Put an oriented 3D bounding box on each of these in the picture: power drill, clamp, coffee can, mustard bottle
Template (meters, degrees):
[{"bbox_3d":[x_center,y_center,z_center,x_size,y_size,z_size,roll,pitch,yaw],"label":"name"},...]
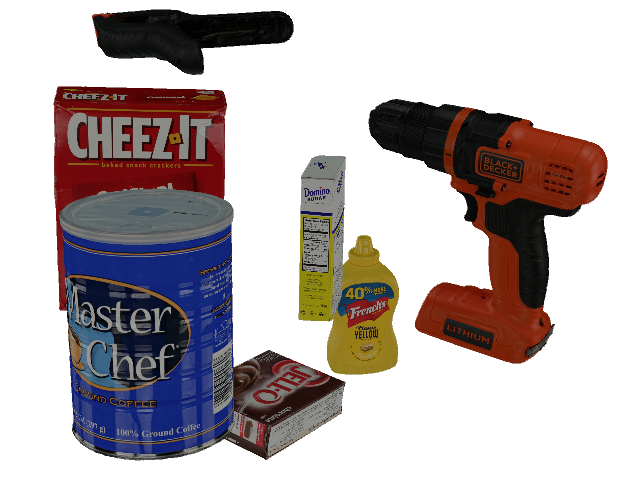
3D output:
[{"bbox_3d":[0.116,-0.009,0.814,0.185,0.188,0.057,19,35,29],"label":"power drill"},{"bbox_3d":[-0.109,-0.165,0.848,0.172,0.039,0.120,20,28,41],"label":"clamp"},{"bbox_3d":[-0.104,0.048,0.655,0.103,0.140,0.103,1,16,0],"label":"coffee can"},{"bbox_3d":[0.058,0.085,1.439,0.096,0.192,0.058,-4,21,-9],"label":"mustard bottle"}]

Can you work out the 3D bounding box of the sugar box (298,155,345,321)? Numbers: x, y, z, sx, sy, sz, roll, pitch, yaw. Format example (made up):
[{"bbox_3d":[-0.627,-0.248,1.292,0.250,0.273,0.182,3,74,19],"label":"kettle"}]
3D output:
[{"bbox_3d":[0.002,-0.003,1.243,0.048,0.176,0.093,2,20,9],"label":"sugar box"}]

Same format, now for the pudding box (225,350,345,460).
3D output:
[{"bbox_3d":[-0.046,0.143,0.947,0.090,0.039,0.113,18,26,33],"label":"pudding box"}]

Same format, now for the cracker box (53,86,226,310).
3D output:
[{"bbox_3d":[-0.177,-0.039,1.055,0.164,0.214,0.072,0,21,-10],"label":"cracker box"}]
